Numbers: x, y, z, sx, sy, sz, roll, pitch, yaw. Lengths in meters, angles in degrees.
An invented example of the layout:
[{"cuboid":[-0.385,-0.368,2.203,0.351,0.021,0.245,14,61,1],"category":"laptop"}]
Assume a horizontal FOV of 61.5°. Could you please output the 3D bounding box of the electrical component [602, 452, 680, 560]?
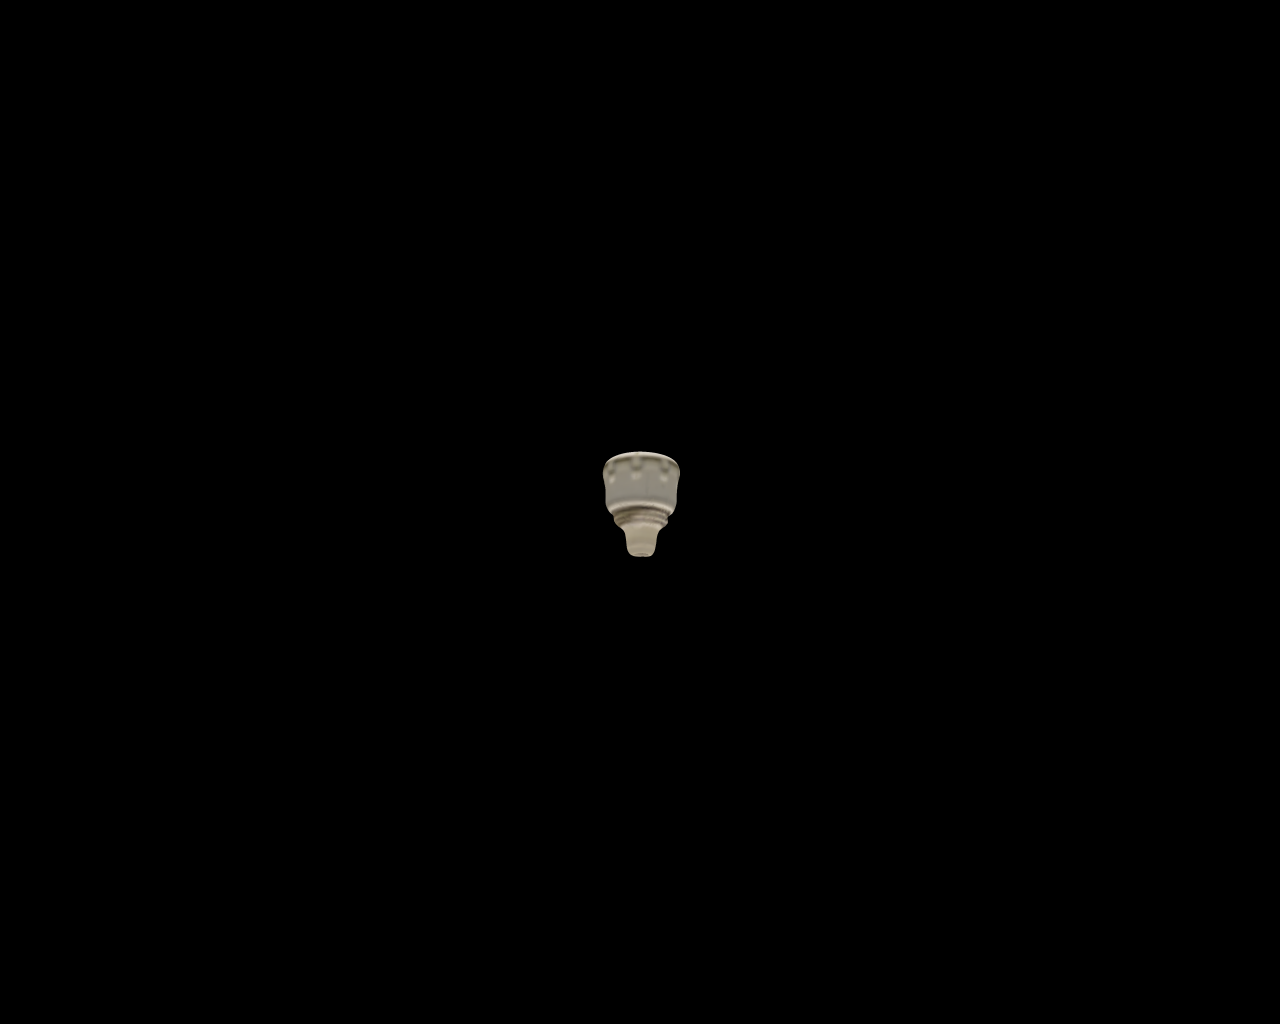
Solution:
[{"cuboid":[0.001,-0.003,0.650,0.048,0.062,0.048,0,-16,0],"category":"electrical component"}]
